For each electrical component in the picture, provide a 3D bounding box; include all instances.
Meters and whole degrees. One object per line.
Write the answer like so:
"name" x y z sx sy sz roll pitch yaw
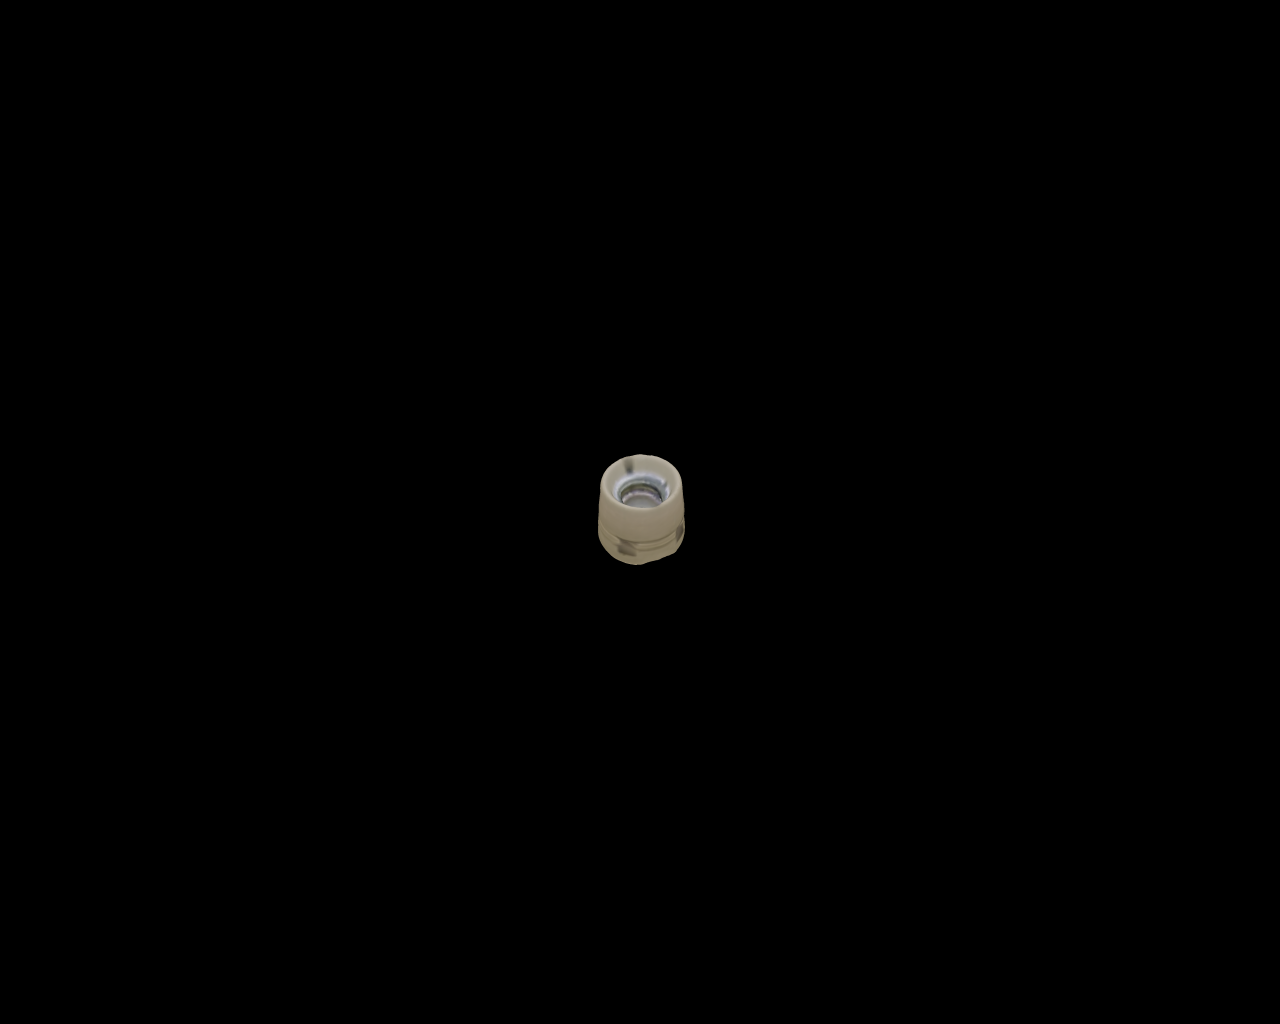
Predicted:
"electrical component" 0.001 -0.003 0.650 0.055 0.055 0.047 0 -43 0
